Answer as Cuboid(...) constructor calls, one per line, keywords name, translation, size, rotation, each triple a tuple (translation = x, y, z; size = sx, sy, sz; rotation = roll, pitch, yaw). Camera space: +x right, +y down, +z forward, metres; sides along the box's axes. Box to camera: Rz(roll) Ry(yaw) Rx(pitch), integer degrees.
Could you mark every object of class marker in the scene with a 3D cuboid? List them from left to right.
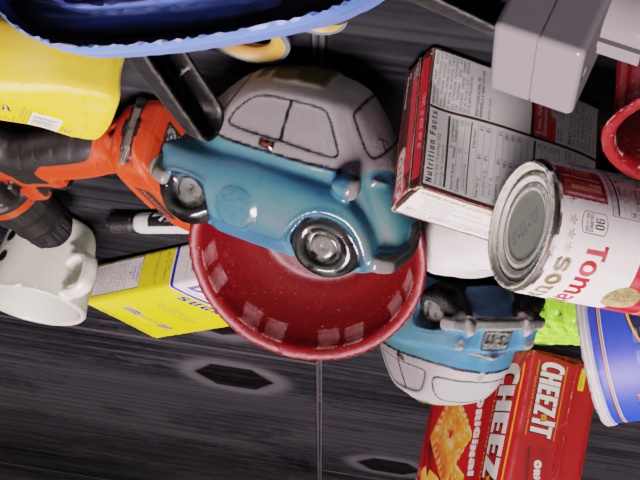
Cuboid(name="marker", translation=(-0.115, -0.013, 0.841), size=(0.121, 0.020, 0.020), rotation=(0, 155, 22))

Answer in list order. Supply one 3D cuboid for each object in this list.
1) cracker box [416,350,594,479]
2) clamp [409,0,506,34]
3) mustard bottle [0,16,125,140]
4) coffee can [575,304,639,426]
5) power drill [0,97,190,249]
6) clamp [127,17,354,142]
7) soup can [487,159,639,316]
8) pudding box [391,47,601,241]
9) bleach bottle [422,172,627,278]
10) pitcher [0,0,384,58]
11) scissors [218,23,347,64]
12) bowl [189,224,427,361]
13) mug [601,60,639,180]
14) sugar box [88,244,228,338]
Cuboid(name="cracker box", translation=(0.156, 0.183, 0.946), size=(0.072, 0.164, 0.214), rotation=(14, 170, -11))
Cuboid(name="clamp", translation=(0.017, -0.135, 0.485), size=(0.172, 0.039, 0.120), rotation=(8, 153, 21))
Cuboid(name="mustard bottle", translation=(-0.211, -0.101, 0.592), size=(0.191, 0.058, 0.096), rotation=(9, 173, -20))
Cuboid(name="coffee can", translation=(0.243, 0.058, 0.674), size=(0.140, 0.103, 0.102), rotation=(-11, 150, 22))
Cuboid(name="power drill", translation=(-0.171, -0.042, 0.749), size=(0.188, 0.057, 0.184), rotation=(1, 155, 20))
Cuboid(name="clamp", translation=(-0.100, -0.124, 0.498), size=(0.210, 0.036, 0.165), rotation=(29, 152, -11))
Cuboid(name="soup can", translation=(0.144, 0.001, 0.534), size=(0.102, 0.068, 0.069), rotation=(11, 157, -17))
Cuboid(name="pudding box", translation=(0.099, -0.046, 0.590), size=(0.113, 0.090, 0.039), rotation=(16, 155, -15))
Cuboid(name="bleach bottle", translation=(0.156, -0.009, 0.678), size=(0.102, 0.068, 0.251), rotation=(-8, -179, -44))
Cuboid(name="pitcher", translation=(-0.001, -0.153, 0.308), size=(0.243, 0.145, 0.149), rotation=(-2, 136, 11))
Cuboid(name="scissors", translation=(-0.085, -0.137, 0.549), size=(0.201, 0.016, 0.096), rotation=(15, 156, -12))
Cuboid(name="bowl", translation=(-0.005, 0.001, 0.728), size=(0.162, 0.055, 0.162), rotation=(5, 117, 10))
Cuboid(name="mug", translation=(0.180, -0.074, 0.503), size=(0.093, 0.081, 0.117), rotation=(7, 156, 7))
Cuboid(name="sugar box", translation=(-0.113, 0.045, 0.940), size=(0.177, 0.048, 0.093), rotation=(-10, 149, 40))
